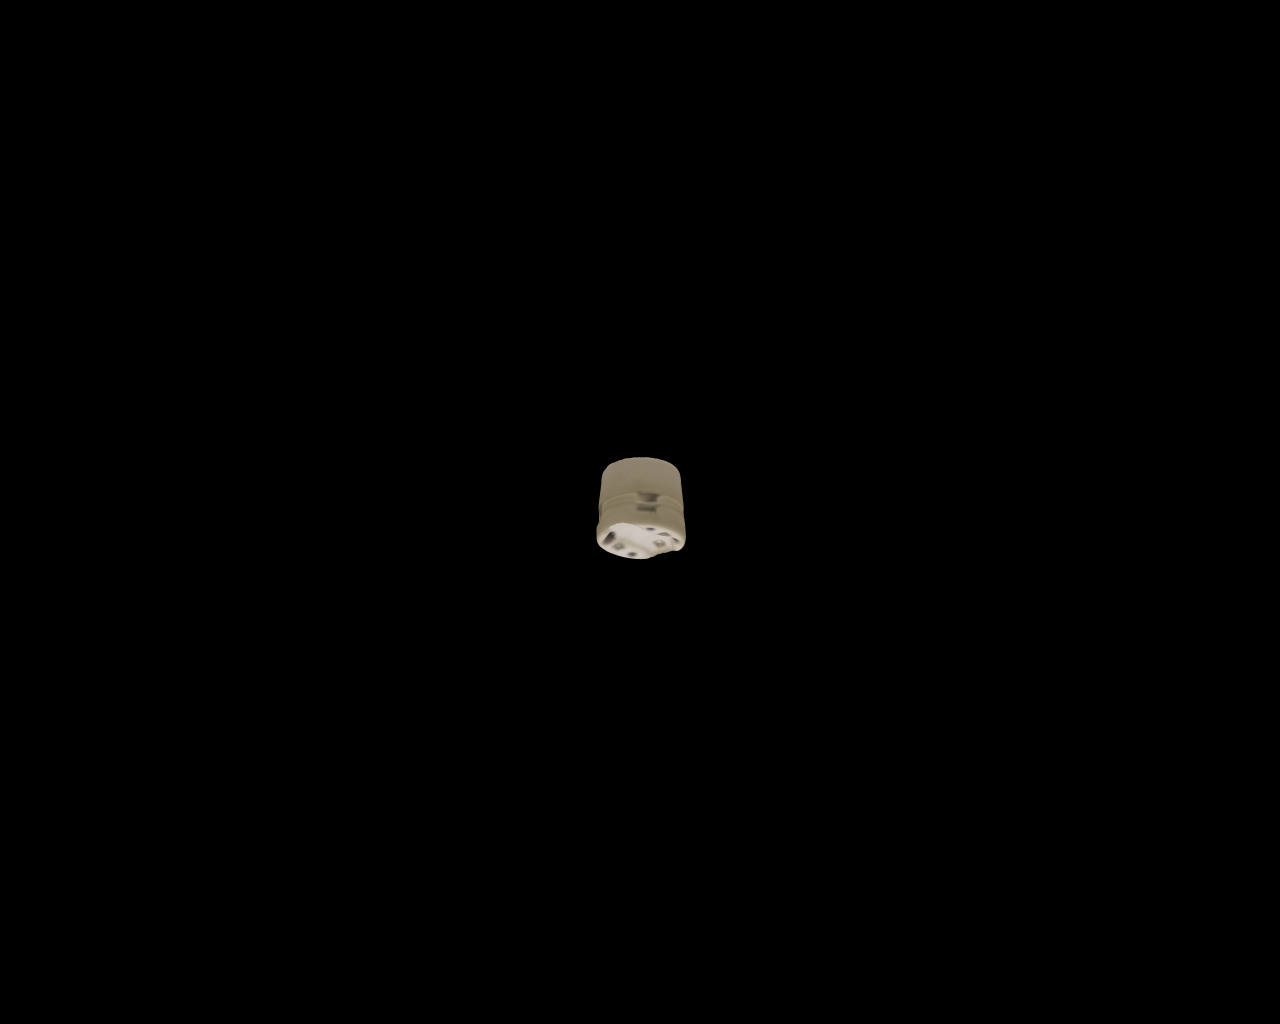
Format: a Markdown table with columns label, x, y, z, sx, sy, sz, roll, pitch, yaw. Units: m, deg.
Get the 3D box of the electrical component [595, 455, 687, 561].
| label | x | y | z | sx | sy | sz | roll | pitch | yaw |
| --- | --- | --- | --- | --- | --- | --- | --- | --- | --- |
| electrical component | 0.001 | -0.003 | 0.650 | 0.055 | 0.047 | 0.055 | 0 | -25 | 0 |
